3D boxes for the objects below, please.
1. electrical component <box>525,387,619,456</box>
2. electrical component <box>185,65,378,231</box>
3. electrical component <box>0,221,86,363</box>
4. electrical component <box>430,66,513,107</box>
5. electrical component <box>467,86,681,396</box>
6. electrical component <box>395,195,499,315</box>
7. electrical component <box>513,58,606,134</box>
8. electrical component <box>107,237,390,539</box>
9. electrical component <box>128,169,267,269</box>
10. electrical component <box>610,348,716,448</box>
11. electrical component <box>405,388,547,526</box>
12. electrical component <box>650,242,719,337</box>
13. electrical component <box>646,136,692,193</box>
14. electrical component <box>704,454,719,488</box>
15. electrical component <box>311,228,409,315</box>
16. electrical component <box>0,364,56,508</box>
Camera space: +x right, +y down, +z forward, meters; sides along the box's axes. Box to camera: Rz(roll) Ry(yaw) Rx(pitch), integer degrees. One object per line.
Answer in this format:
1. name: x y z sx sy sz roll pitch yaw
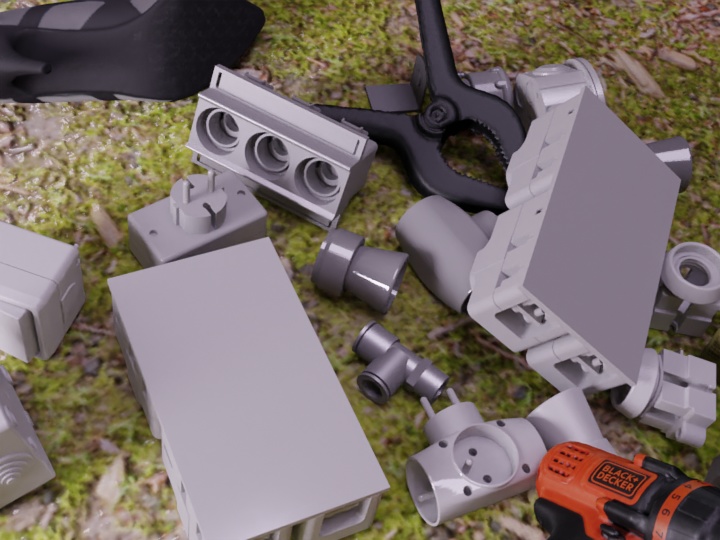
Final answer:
1. electrical component: 0.138 0.112 0.674 0.044 0.044 0.065 -22 65 -23
2. electrical component: -0.054 -0.091 0.777 0.121 0.078 0.063 27 32 11
3. electrical component: -0.230 0.010 0.674 0.096 0.061 0.061 19 53 5
4. electrical component: 0.087 -0.134 0.847 0.062 0.048 0.048 -8 55 -6
5. electrical component: 0.146 -0.018 0.730 0.105 0.060 0.186 39 51 -20
6. electrical component: 0.079 -0.018 0.758 0.079 0.043 0.077 -25 61 -26
7. electrical component: 0.154 -0.120 0.826 0.051 0.080 0.080 -11 56 -10
8. electrical component: -0.072 0.081 0.649 0.105 0.060 0.186 -16 58 -20
9. electrical component: -0.109 -0.038 0.722 0.083 0.075 0.047 -27 62 -26
10. electrical component: 0.199 0.079 0.706 0.055 0.048 0.066 19 52 -5
11. electrical component: 0.064 0.108 0.661 0.077 0.044 0.079 -16 58 -20
12. electrical component: 0.227 0.013 0.753 0.066 0.055 0.048 11 53 -1
13. electrical component: 0.217 -0.080 0.831 0.065 0.044 0.044 -3 54 -6
14. electrical component: 0.258 0.114 0.656 0.061 0.096 0.061 30 55 13
15. electrical component: 0.000 0.000 0.731 0.055 0.045 0.045 22 53 8
16. electrical component: -0.218 0.081 0.601 0.048 0.099 0.099 -29 62 -13
